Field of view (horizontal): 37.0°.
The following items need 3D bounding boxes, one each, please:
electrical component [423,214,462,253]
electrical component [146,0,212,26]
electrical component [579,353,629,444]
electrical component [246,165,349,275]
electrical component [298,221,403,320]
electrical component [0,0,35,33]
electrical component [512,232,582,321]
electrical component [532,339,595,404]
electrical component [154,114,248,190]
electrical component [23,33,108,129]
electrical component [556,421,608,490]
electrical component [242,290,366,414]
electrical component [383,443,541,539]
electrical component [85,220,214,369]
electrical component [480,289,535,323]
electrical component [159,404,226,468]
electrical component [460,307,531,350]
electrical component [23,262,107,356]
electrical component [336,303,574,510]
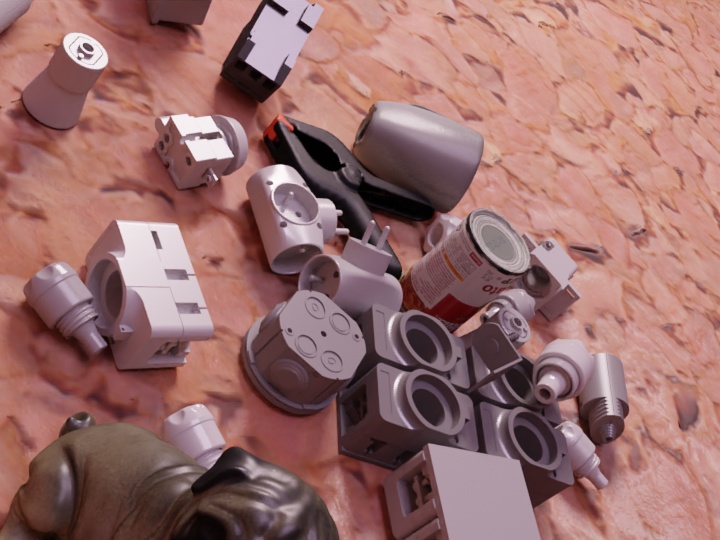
[{"bbox_3d":[0.092,-0.023,0.978,0.062,0.043,0.043,21,44,-31],"label":"electrical component"},{"bbox_3d":[-0.153,-0.271,0.927,0.048,0.099,0.099,1,55,-28],"label":"electrical component"},{"bbox_3d":[0.220,0.120,0.970,0.043,0.043,0.081,28,41,-22],"label":"electrical component"},{"bbox_3d":[-0.045,-0.040,0.858,0.079,0.044,0.077,1,56,-34],"label":"electrical component"},{"bbox_3d":[0.000,0.000,0.833,0.044,0.079,0.077,29,8,40],"label":"electrical component"},{"bbox_3d":[-0.269,-0.204,0.800,0.043,0.043,0.081,38,38,-11],"label":"electrical component"},{"bbox_3d":[0.176,0.002,1.037,0.081,0.042,0.064,50,36,4],"label":"electrical component"},{"bbox_3d":[0.155,0.083,0.840,0.043,0.043,0.062,49,38,3],"label":"electrical component"},{"bbox_3d":[-0.122,-0.095,0.839,0.055,0.048,0.066,-16,68,-42],"label":"electrical component"},{"bbox_3d":[-0.210,-0.139,0.777,0.044,0.065,0.044,26,42,-25],"label":"electrical component"},{"bbox_3d":[0.186,0.159,0.909,0.061,0.035,0.035,49,37,-1],"label":"electrical component"},{"bbox_3d":[-0.040,0.059,0.772,0.080,0.051,0.080,25,42,-25],"label":"electrical component"},{"bbox_3d":[0.076,0.206,0.740,0.089,0.062,0.150,16,47,-33],"label":"electrical component"},{"bbox_3d":[-0.144,0.016,0.712,0.056,0.050,0.089,2,55,-43],"label":"electrical component"},{"bbox_3d":[0.130,0.038,0.966,0.061,0.035,0.035,-15,68,-47],"label":"electrical component"},{"bbox_3d":[-0.099,0.117,0.676,0.035,0.035,0.061,-15,70,-49],"label":"electrical component"},{"bbox_3d":[0.111,0.061,0.902,0.044,0.065,0.044,25,42,-25],"label":"electrical component"},{"bbox_3d":[-0.183,0.027,0.679,0.061,0.035,0.035,52,37,3],"label":"electrical component"},{"bbox_3d":[0.075,0.107,0.830,0.186,0.060,0.105,23,43,-28],"label":"electrical component"}]
